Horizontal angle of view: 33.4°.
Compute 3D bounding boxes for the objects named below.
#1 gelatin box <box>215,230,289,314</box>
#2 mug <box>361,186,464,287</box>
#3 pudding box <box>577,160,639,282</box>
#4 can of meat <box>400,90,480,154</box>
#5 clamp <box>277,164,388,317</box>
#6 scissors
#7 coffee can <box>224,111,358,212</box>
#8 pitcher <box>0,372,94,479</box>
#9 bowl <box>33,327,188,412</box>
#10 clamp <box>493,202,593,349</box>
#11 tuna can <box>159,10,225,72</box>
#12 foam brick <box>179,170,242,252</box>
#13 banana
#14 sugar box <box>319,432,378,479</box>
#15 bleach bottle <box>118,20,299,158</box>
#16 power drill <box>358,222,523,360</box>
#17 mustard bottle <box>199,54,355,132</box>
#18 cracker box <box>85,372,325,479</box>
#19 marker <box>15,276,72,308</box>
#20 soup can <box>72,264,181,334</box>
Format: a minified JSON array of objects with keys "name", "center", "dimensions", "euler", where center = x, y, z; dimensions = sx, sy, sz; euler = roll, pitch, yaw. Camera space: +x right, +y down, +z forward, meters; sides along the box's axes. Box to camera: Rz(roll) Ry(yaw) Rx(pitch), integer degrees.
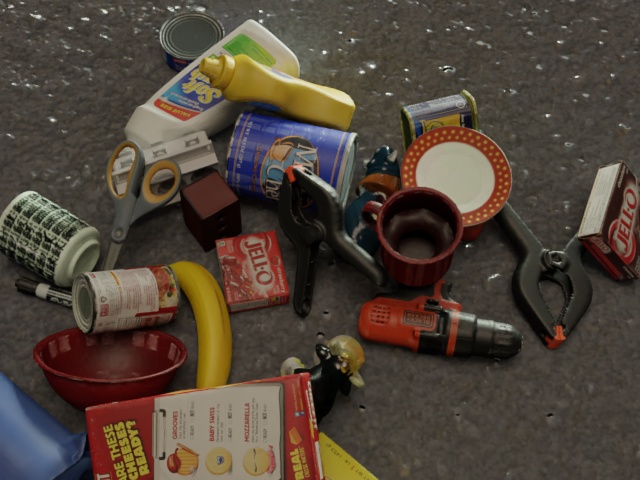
[{"name":"gelatin box","center":[-0.079,0.036,1.240],"dimensions":[0.073,0.030,0.089],"euler":[-9,60,-7]},{"name":"mug","center":[0.097,-0.005,1.171],"dimensions":[0.117,0.081,0.093],"euler":[26,69,14]},{"name":"pudding box","center":[0.351,-0.021,1.250],"dimensions":[0.039,0.090,0.113],"euler":[-14,44,45]},{"name":"can of meat","center":[0.147,-0.122,1.300],"dimensions":[0.084,0.102,0.057],"euler":[-14,27,-6]},{"name":"clamp","center":[-0.008,0.001,1.208],"dimensions":[0.120,0.039,0.171],"euler":[-31,80,19]},{"name":"scissors","center":[-0.208,-0.013,1.214],"dimensions":[0.096,0.016,0.202],"euler":[2,84,2]},{"name":"coffee can","center":[-0.033,-0.091,1.275],"dimensions":[0.140,0.103,0.102],"euler":[12,60,7]},{"name":"pitcher","center":[-0.345,0.211,1.084],"dimensions":[0.243,0.145,0.149],"euler":[37,53,23]},{"name":"bowl","center":[-0.222,0.142,1.132],"dimensions":[0.162,0.055,0.162],"euler":[3,15,-1]},{"name":"clamp","center":[0.279,0.026,1.249],"dimensions":[0.164,0.036,0.210],"euler":[0,62,-9]},{"name":"tuna can","center":[-0.169,-0.262,1.415],"dimensions":[0.086,0.034,0.086],"euler":[0,59,-1]},{"name":"foam brick","center":[-0.128,-0.033,1.254],"dimensions":[0.053,0.078,0.051],"euler":[-31,66,-17]},{"name":"banana","center":[-0.131,0.095,1.198],"dimensions":[0.070,0.037,0.198],"euler":[-38,56,24]},{"name":"sugar box","center":[-0.024,0.290,1.080],"dimensions":[0.093,0.048,0.176],"euler":[37,64,19]},{"name":"bleach bottle","center":[-0.148,-0.169,1.345],"dimensions":[0.103,0.068,0.250],"euler":[42,70,15]},{"name":"power drill","center":[0.145,0.044,1.223],"dimensions":[0.184,0.057,0.187],"euler":[9,59,4]},{"name":"mustard bottle","center":[-0.058,-0.180,1.288],"dimensions":[0.191,0.096,0.058],"euler":[16,96,-30]},{"name":"cracker box","center":[-0.104,0.224,1.026],"dimensions":[0.214,0.072,0.164],"euler":[-10,83,6]},{"name":"marker","center":[-0.293,0.066,1.225],"dimensions":[0.121,0.020,0.020],"euler":[16,60,8]},{"name":"soup can","center":[-0.214,0.065,1.177],"dimensions":[0.102,0.069,0.068],"euler":[-6,56,-32]}]
